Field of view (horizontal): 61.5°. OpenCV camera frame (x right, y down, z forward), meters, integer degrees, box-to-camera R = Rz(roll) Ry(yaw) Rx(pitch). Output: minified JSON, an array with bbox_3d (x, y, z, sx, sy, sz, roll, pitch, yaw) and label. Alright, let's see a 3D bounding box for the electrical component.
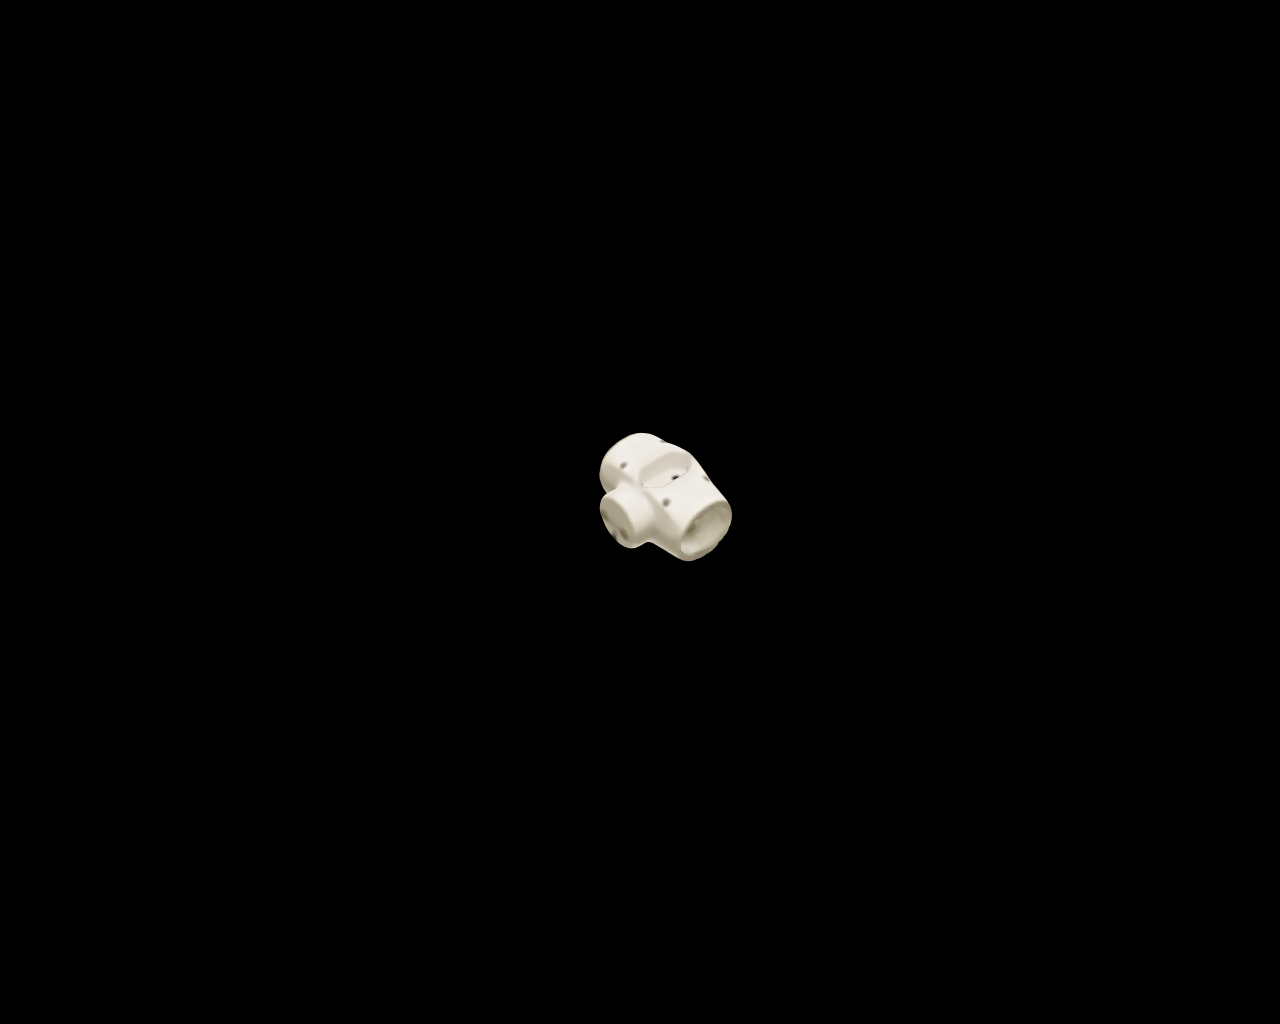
[{"bbox_3d":[0.001,-0.003,0.650,0.079,0.043,0.077,-30,54,-24],"label":"electrical component"}]
